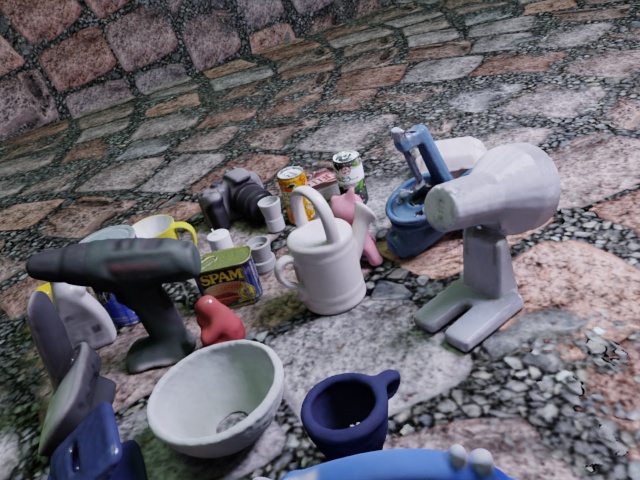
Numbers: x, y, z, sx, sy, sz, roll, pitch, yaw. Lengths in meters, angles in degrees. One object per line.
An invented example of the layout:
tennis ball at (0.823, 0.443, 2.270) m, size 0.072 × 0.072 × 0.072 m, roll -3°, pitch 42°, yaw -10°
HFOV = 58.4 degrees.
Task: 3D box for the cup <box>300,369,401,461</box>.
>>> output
cup at (0.043, 0.197, 0.607) m, size 0.118 × 0.095 × 0.091 m, roll -30°, pitch 33°, yaw -24°

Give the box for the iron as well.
iron at (0.071, 0.228, 0.494) m, size 0.258 × 0.142 × 0.118 m, roll -14°, pitch 30°, yaw 2°

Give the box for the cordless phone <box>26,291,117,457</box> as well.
cordless phone at (-0.344, 0.169, 0.739) m, size 0.094 × 0.185 × 0.147 m, roll -20°, pitch 30°, yaw -8°

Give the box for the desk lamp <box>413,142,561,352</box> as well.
desk lamp at (0.213, -0.001, 0.747) m, size 0.204 × 0.214 × 0.117 m, roll -32°, pitch 34°, yaw -27°

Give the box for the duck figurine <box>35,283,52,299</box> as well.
duck figurine at (-0.456, 0.112, 0.988) m, size 0.077 × 0.086 × 0.104 m, roll -5°, pitch 31°, yaw 16°

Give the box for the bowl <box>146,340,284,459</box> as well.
bowl at (-0.116, 0.202, 0.691) m, size 0.167 × 0.075 × 0.167 m, roll -11°, pitch 30°, yaw 7°

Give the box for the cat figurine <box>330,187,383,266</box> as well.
cat figurine at (0.056, -0.028, 0.962) m, size 0.067 × 0.118 × 0.127 m, roll -15°, pitch 30°, yaw 0°

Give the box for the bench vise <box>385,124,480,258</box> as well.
bench vise at (0.183, -0.099, 0.921) m, size 0.208 × 0.220 × 0.121 m, roll -33°, pitch 34°, yaw -28°

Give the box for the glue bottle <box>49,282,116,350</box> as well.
glue bottle at (-0.386, 0.098, 0.891) m, size 0.078 × 0.173 × 0.037 m, roll -19°, pitch 30°, yaw -7°

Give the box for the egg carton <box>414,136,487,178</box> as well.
egg carton at (0.257, -0.154, 1.134) m, size 0.150 × 0.069 × 0.107 m, roll -7°, pitch 31°, yaw 14°

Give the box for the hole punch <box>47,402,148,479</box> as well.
hole punch at (-0.260, 0.256, 0.647) m, size 0.101 × 0.091 × 0.108 m, roll -25°, pitch 31°, yaw -17°

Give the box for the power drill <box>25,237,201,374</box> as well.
power drill at (-0.271, 0.087, 0.823) m, size 0.229 × 0.209 × 0.075 m, roll -14°, pitch 30°, yaw 1°

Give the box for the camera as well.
camera at (-0.163, -0.085, 1.176) m, size 0.143 × 0.101 × 0.136 m, roll -29°, pitch 33°, yaw -23°

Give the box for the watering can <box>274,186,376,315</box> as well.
watering can at (0.007, 0.002, 0.855) m, size 0.100 × 0.194 × 0.173 m, roll 9°, pitch 37°, yaw 35°

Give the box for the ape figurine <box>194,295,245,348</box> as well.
ape figurine at (-0.154, 0.119, 0.833) m, size 0.076 × 0.092 × 0.078 m, roll -2°, pitch 32°, yaw 22°
